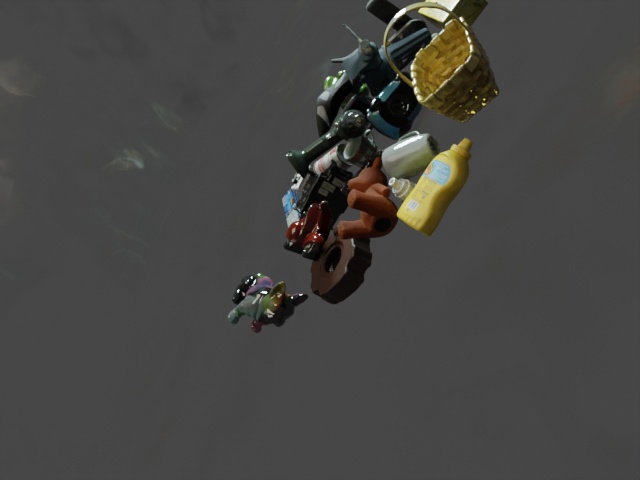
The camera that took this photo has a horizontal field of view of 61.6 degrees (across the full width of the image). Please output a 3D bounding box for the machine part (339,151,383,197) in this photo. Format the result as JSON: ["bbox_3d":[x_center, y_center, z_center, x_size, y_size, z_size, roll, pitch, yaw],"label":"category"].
[{"bbox_3d":[0.104,-0.160,1.288,0.139,0.039,0.084,-48,14,1],"label":"machine part"}]

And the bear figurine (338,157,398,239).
[{"bbox_3d":[0.098,-0.096,1.163,0.196,0.132,0.120,-104,26,-46],"label":"bear figurine"}]

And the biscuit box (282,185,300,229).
[{"bbox_3d":[-0.059,-0.076,1.501,0.059,0.062,0.203,-52,27,21],"label":"biscuit box"}]

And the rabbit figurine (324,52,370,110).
[{"bbox_3d":[0.105,-0.476,1.528,0.159,0.121,0.170,-3,65,53],"label":"rabbit figurine"}]

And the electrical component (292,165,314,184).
[{"bbox_3d":[-0.045,-0.179,1.597,0.102,0.045,0.078,-20,46,54],"label":"electrical component"}]

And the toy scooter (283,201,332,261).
[{"bbox_3d":[-0.023,-0.027,1.239,0.184,0.075,0.135,15,88,69],"label":"toy scooter"}]

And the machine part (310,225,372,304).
[{"bbox_3d":[0.043,0.052,1.197,0.179,0.056,0.179,-43,32,36],"label":"machine part"}]

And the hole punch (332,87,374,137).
[{"bbox_3d":[0.105,-0.325,1.438,0.142,0.092,0.116,-57,1,29],"label":"hole punch"}]

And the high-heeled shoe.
[{"bbox_3d":[0.077,-0.386,1.428,0.145,0.086,0.248,11,93,25],"label":"high-heeled shoe"}]

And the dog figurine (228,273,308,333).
[{"bbox_3d":[-0.125,0.144,1.362,0.219,0.108,0.191,-31,36,40],"label":"dog figurine"}]

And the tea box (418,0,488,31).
[{"bbox_3d":[0.314,-0.555,1.285,0.098,0.068,0.170,-54,26,17],"label":"tea box"}]

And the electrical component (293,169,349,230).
[{"bbox_3d":[0.014,-0.106,1.338,0.134,0.115,0.058,-60,30,3],"label":"electrical component"}]

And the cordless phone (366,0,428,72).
[{"bbox_3d":[0.174,-0.533,1.388,0.146,0.184,0.089,-34,42,44],"label":"cordless phone"}]

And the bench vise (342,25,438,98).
[{"bbox_3d":[0.179,-0.449,1.314,0.241,0.223,0.129,-28,57,9],"label":"bench vise"}]

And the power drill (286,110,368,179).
[{"bbox_3d":[0.019,-0.239,1.291,0.207,0.086,0.232,-41,11,10],"label":"power drill"}]

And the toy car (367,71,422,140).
[{"bbox_3d":[0.175,-0.310,1.264,0.161,0.109,0.103,-57,8,-9],"label":"toy car"}]

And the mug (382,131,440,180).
[{"bbox_3d":[0.198,-0.183,1.130,0.107,0.080,0.109,-22,41,39],"label":"mug"}]

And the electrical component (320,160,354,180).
[{"bbox_3d":[0.026,-0.141,1.397,0.119,0.074,0.048,-48,28,18],"label":"electrical component"}]
